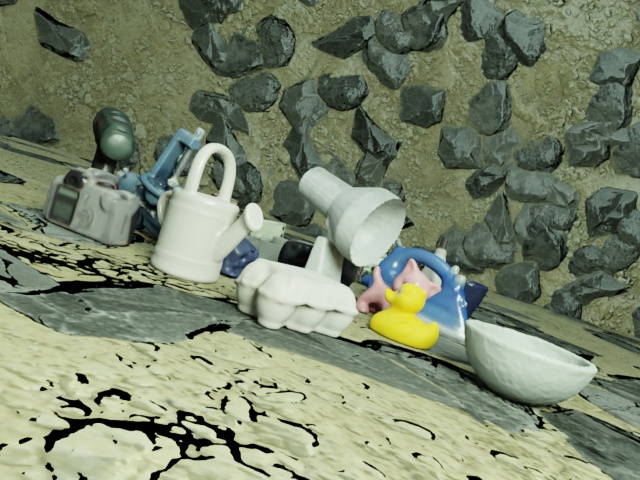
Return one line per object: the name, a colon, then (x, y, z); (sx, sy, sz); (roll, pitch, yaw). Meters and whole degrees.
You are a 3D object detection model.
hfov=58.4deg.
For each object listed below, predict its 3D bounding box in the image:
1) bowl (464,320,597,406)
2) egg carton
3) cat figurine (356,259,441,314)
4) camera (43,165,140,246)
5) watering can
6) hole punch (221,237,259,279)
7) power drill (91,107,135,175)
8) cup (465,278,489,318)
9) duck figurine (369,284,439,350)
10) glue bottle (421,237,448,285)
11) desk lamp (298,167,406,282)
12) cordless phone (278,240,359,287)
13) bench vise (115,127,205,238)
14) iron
bowl: (0.255, 0.164, 0.728); (0.167, 0.075, 0.167); (18, 4, -1)
egg carton: (-0.030, 0.074, 0.725); (0.151, 0.069, 0.107); (15, 5, -41)
cat figurine: (0.135, 0.086, 0.978); (0.127, 0.118, 0.067); (21, 5, 39)
camera: (-0.340, -0.057, 0.922); (0.142, 0.101, 0.137); (19, 4, 21)
watering can: (-0.161, -0.041, 0.824); (0.172, 0.194, 0.101); (18, 4, 5)
hole punch: (-0.152, 0.007, 0.953); (0.101, 0.091, 0.109); (19, 4, 9)
power drill: (-0.394, -0.139, 1.036); (0.076, 0.208, 0.228); (16, 4, -31)
cup: (0.328, 0.136, 1.358); (0.117, 0.095, 0.092); (20, 4, 24)
duck figurine: (0.134, 0.110, 0.861); (0.104, 0.086, 0.078); (20, 4, 27)
glue bottle: (0.251, 0.076, 1.265); (0.037, 0.173, 0.078); (16, 4, -29)
desk lamp: (0.013, 0.000, 0.903); (0.202, 0.213, 0.118); (21, 4, 35)
cordless phone: (0.010, 0.004, 1.062); (0.148, 0.185, 0.094); (17, 4, -13)
bench vise: (-0.298, -0.114, 1.048); (0.207, 0.220, 0.122); (19, 4, 11)
iron: (0.203, 0.088, 1.096); (0.119, 0.141, 0.257); (15, 5, -40)
